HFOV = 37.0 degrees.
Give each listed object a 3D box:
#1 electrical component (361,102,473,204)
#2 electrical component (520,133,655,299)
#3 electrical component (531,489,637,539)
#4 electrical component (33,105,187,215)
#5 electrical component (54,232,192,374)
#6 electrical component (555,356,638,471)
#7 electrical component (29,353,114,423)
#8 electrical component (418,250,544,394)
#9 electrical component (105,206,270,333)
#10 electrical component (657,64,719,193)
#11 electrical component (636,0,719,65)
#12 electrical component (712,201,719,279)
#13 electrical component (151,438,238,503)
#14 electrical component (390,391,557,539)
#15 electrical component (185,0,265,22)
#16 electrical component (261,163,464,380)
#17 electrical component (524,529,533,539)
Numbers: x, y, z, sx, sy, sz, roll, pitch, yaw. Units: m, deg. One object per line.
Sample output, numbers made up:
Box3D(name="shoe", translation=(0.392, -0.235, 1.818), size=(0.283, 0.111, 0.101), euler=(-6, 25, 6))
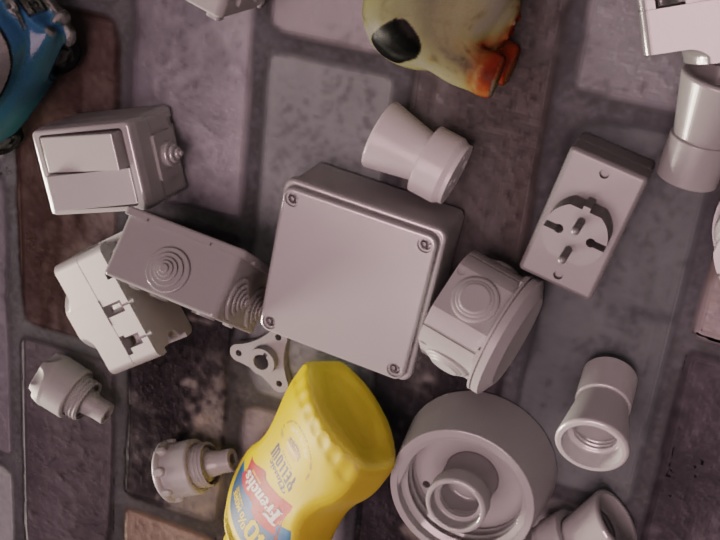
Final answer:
Box3D(name="electrical component", translation=(0.035, -0.071, 0.660), size=(0.055, 0.045, 0.045), euler=(29, 119, 9))
Box3D(name="electrical component", translation=(0.127, -0.026, 0.621), size=(0.047, 0.076, 0.083), euler=(26, 118, 12))
Box3D(name="electrical component", translation=(0.148, 0.176, 0.711), size=(0.055, 0.045, 0.045), euler=(-36, 94, 30))
Box3D(name="electrical component", translation=(-0.167, -0.074, 0.734), size=(0.096, 0.061, 0.061), euler=(-2, 110, 23))
Box3D(name="electrical component", translation=(-0.175, 0.023, 0.783), size=(0.056, 0.050, 0.089), euler=(-22, 101, 28))
Box3D(name="electrical component", translation=(0.149, 0.085, 0.662), size=(0.044, 0.065, 0.044), euler=(14, 133, 15))
Box3D(name="electrical component", translation=(-0.222, 0.096, 0.836), size=(0.062, 0.043, 0.043), euler=(30, 119, 8))
Box3D(name="electrical component", translation=(0.075, 0.032, 0.664), size=(0.051, 0.080, 0.080), euler=(30, 119, 16))
Box3D(name="electrical component", translation=(-0.111, 0.003, 0.720), size=(0.100, 0.100, 0.048), euler=(21, 84, 14))
Box3D(name="electrical component", translation=(0.190, -0.076, 0.595), size=(0.044, 0.044, 0.065), euler=(20, 121, 15))
Box3D(name="electrical component", translation=(0.194, -0.141, 0.561), size=(0.089, 0.050, 0.055), euler=(-4, 108, 24))
Box3D(name="electrical component", translation=(0.235, -0.017, 0.593), size=(0.080, 0.051, 0.080), euler=(8, 113, 20))
Box3D(name="electrical component", translation=(-0.123, 0.149, 0.816), size=(0.062, 0.048, 0.048), euler=(-14, 105, 20))
Box3D(name="electrical component", translation=(0.072, 0.142, 0.720), size=(0.108, 0.060, 0.108), euler=(8, 113, 20))
Box3D(name="electrical component", translation=(-0.090, -0.197, 0.652), size=(0.096, 0.062, 0.061), euler=(30, 119, 9))
Box3D(name="electrical component", translation=(0.000, 0.000, 0.696), size=(0.109, 0.056, 0.108), euler=(20, 117, 15))
Box3D(name="electrical component", translation=(0.118, 0.234, 0.745), size=(0.066, 0.047, 0.076), euler=(37, 120, 6))
